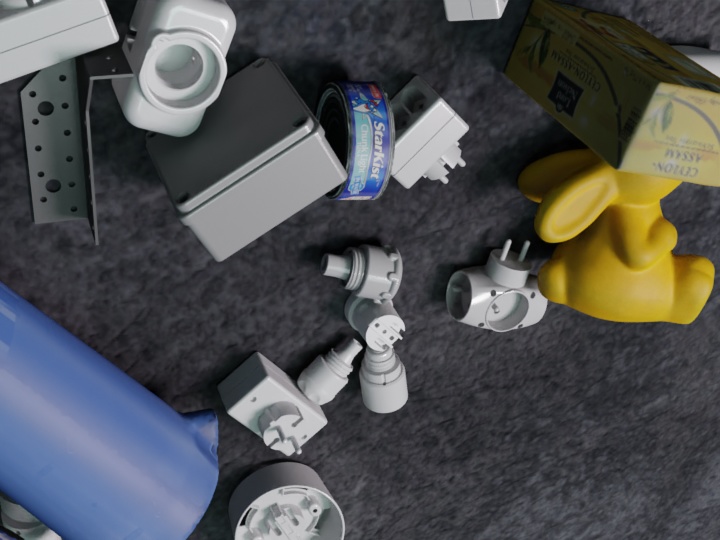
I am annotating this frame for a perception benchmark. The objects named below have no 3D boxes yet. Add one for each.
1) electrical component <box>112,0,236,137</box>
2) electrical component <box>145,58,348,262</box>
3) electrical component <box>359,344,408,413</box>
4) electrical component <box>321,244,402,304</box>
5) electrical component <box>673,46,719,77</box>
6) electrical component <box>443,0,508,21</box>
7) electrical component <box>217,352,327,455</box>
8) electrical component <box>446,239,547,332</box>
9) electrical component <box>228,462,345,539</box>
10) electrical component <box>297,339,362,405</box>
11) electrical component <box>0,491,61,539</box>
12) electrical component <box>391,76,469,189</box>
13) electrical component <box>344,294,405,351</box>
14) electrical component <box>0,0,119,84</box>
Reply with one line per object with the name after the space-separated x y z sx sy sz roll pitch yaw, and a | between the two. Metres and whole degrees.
-0.122 -0.139 0.703 0.054 0.059 0.095 11 117 -29 | electrical component
-0.080 -0.077 0.733 0.109 0.108 0.056 -33 132 0 | electrical component
0.019 0.088 0.932 0.040 0.040 0.078 -17 128 -12 | electrical component
0.000 0.000 0.863 0.062 0.048 0.048 10 118 -21 | electrical component
0.260 -0.140 0.881 0.077 0.043 0.079 -5 125 -21 | electrical component
0.065 -0.210 0.734 0.076 0.083 0.047 2 131 21 | electrical component
-0.067 0.124 0.896 0.047 0.075 0.083 -41 128 7 | electrical component
0.123 0.009 0.921 0.077 0.044 0.079 3 120 -26 | electrical component
-0.069 0.226 0.973 0.099 0.064 0.099 -12 126 -16 | electrical component
-0.023 0.084 0.915 0.061 0.035 0.035 -47 128 8 | electrical component
-0.271 0.203 0.883 0.043 0.043 0.081 -9 125 -18 | electrical component
0.051 -0.094 0.817 0.066 0.047 0.077 -44 128 9 | electrical component
0.013 0.041 0.893 0.040 0.046 0.040 -10 121 -17 | electrical component
-0.202 -0.167 0.657 0.083 0.047 0.075 -22 128 -8 | electrical component
